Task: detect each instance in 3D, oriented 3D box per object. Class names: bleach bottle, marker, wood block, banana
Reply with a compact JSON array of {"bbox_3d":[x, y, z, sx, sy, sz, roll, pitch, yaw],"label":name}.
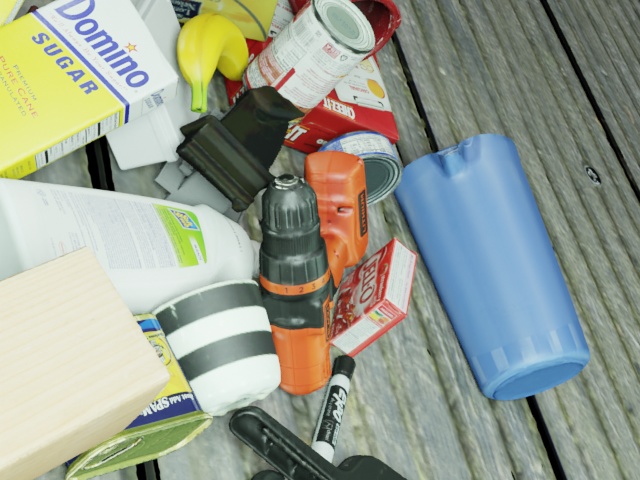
[{"bbox_3d":[-0.127,0.016,0.767,0.250,0.068,0.102,5,55,-50],"label":"bleach bottle"},{"bbox_3d":[0.010,0.134,0.848,0.020,0.020,0.121,39,35,-15],"label":"marker"},{"bbox_3d":[-0.193,0.092,0.542,0.205,0.090,0.091,-26,78,-39],"label":"wood block"},{"bbox_3d":[-0.090,-0.155,0.889,0.037,0.070,0.197,7,17,5],"label":"banana"}]

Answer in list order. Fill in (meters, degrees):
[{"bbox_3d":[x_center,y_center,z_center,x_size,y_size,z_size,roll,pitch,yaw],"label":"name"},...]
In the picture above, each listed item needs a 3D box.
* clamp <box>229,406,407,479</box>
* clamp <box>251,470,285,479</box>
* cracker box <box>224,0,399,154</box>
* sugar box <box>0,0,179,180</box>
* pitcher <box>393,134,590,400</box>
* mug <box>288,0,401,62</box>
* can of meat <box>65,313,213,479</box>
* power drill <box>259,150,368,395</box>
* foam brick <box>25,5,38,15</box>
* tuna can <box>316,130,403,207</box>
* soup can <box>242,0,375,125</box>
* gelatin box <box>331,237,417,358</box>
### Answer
[{"bbox_3d":[0.027,0.205,0.750,0.209,0.036,0.164,25,38,-50],"label":"clamp"},{"bbox_3d":[-0.060,0.203,0.684,0.171,0.039,0.120,18,38,-48],"label":"clamp"},{"bbox_3d":[-0.021,-0.186,1.078,0.163,0.072,0.214,17,46,-36],"label":"cracker box"},{"bbox_3d":[-0.195,-0.102,0.728,0.176,0.048,0.093,-32,84,-15],"label":"sugar box"},{"bbox_3d":[0.173,0.031,1.054,0.149,0.145,0.243,0,60,-35],"label":"pitcher"},{"bbox_3d":[0.026,-0.225,1.020,0.117,0.093,0.081,-4,55,-32],"label":"mug"},{"bbox_3d":[-0.131,0.099,0.685,0.101,0.058,0.084,-6,61,-51],"label":"can of meat"},{"bbox_3d":[-0.006,0.001,0.849,0.057,0.184,0.187,6,31,12],"label":"power drill"},{"bbox_3d":[-0.219,-0.129,0.810,0.053,0.051,0.078,33,37,-23],"label":"foam brick"},{"bbox_3d":[0.033,-0.065,1.008,0.085,0.086,0.034,13,47,-42],"label":"tuna can"},{"bbox_3d":[-0.010,-0.155,0.912,0.068,0.102,0.068,28,41,-27],"label":"soup can"},{"bbox_3d":[0.046,0.049,0.923,0.030,0.073,0.089,38,36,-17],"label":"gelatin box"}]
